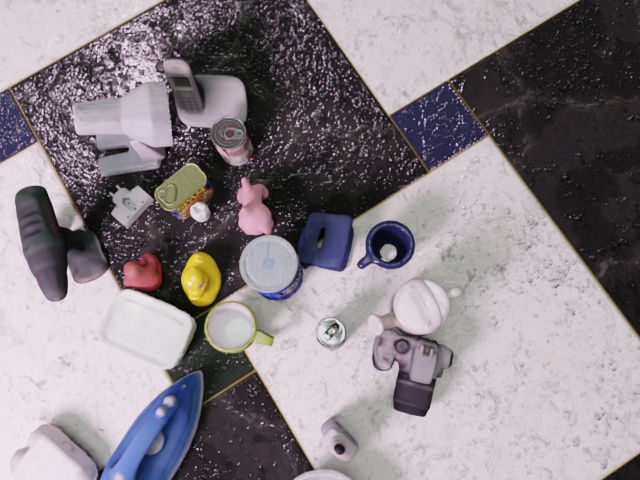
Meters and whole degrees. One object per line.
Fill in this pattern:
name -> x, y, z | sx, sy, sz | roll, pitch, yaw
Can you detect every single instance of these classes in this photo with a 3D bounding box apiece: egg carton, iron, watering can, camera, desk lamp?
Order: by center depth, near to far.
iron -> -0.295, 0.346, 1.009 | 0.118, 0.141, 0.258 | 28, 80, 8
watering can -> 0.172, 0.123, 1.014 | 0.173, 0.194, 0.101 | -44, 80, -7
camera -> 0.160, 0.243, 1.037 | 0.143, 0.101, 0.137 | 13, 79, 5
egg carton -> -0.480, 0.413, 1.038 | 0.150, 0.069, 0.107 | 36, 82, 9
desk lamp -> -0.361, -0.210, 1.092 | 0.203, 0.213, 0.118 | -11, 78, 0

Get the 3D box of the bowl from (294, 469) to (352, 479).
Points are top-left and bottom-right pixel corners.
bowl -> 0.008, 0.485, 1.004 | 0.167, 0.075, 0.167 | 0, 78, 2

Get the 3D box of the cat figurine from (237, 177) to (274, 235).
cat figurine -> -0.129, -0.059, 1.102 | 0.067, 0.118, 0.128 | -15, 78, -1

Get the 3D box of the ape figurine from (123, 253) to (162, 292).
ape figurine -> -0.345, 0.062, 1.096 | 0.078, 0.092, 0.076 | -33, 79, -5

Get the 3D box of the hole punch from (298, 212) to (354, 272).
hole punch -> 0.010, 0.004, 1.097 | 0.101, 0.091, 0.109 | 12, 79, 5

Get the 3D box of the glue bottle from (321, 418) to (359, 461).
glue bottle -> 0.033, 0.349, 0.982 | 0.037, 0.173, 0.078 | -44, 80, -7

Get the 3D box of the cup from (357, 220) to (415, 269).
cup -> 0.120, 0.025, 1.087 | 0.118, 0.095, 0.091 | -35, 79, -5

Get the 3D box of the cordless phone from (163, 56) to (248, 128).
cordless phone -> -0.222, -0.295, 1.120 | 0.147, 0.185, 0.094 | -2, 78, 2

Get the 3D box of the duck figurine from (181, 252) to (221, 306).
duck figurine -> -0.233, 0.071, 1.094 | 0.077, 0.086, 0.104 | -3, 78, 2

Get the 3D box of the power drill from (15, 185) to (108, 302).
power drill -> -0.473, 0.018, 1.050 | 0.075, 0.208, 0.229 | -27, 78, -3
